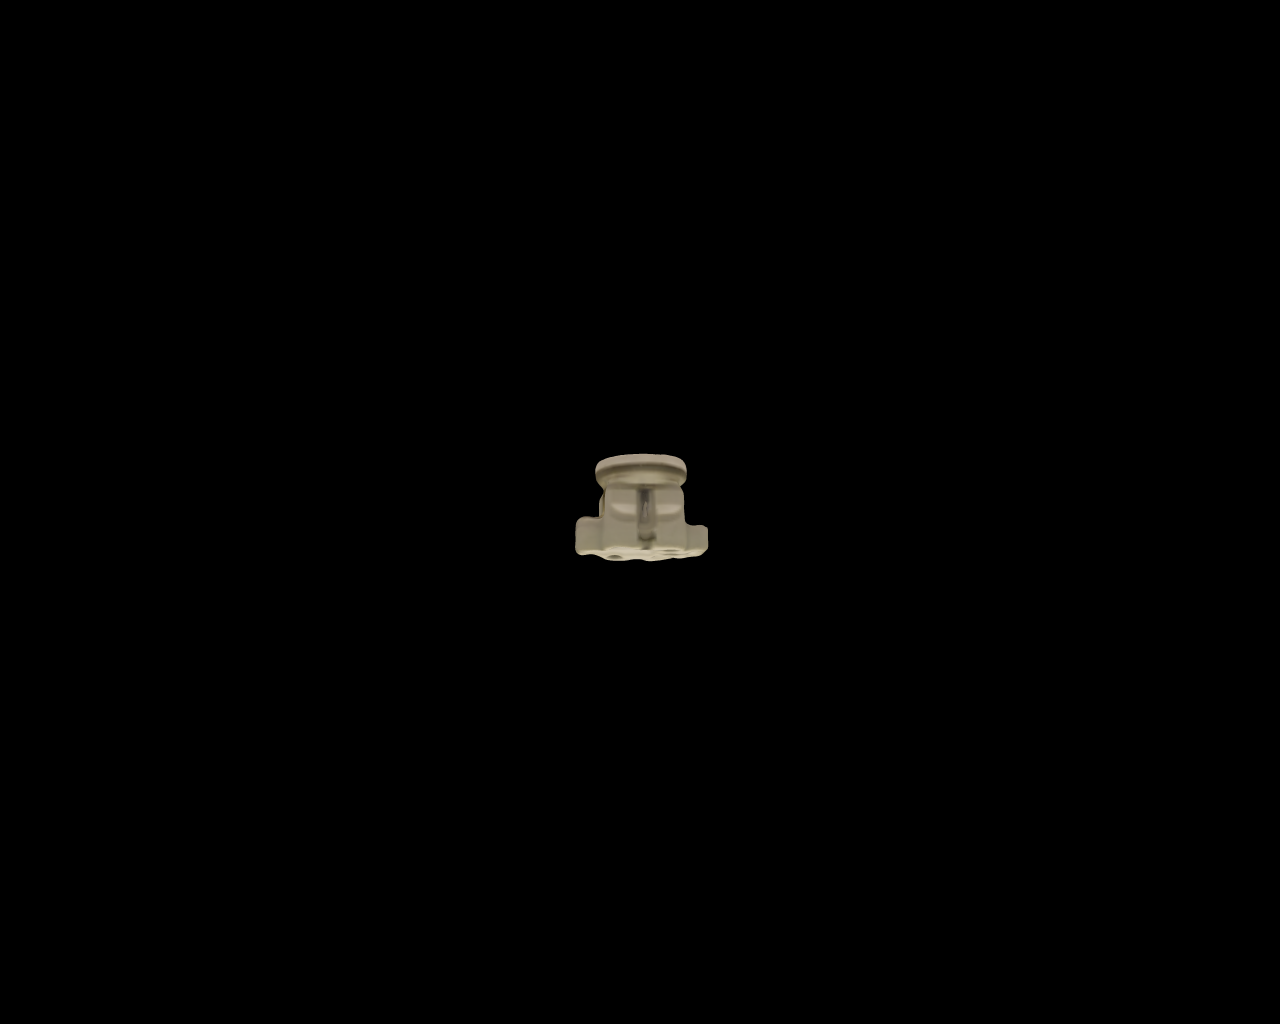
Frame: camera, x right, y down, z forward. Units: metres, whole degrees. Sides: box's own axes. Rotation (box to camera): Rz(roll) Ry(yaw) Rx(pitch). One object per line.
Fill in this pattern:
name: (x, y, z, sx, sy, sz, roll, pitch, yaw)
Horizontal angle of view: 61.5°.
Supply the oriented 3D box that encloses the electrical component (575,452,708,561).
electrical component: (0.001, -0.003, 0.650, 0.078, 0.057, 0.058, 1, -11, -7)
